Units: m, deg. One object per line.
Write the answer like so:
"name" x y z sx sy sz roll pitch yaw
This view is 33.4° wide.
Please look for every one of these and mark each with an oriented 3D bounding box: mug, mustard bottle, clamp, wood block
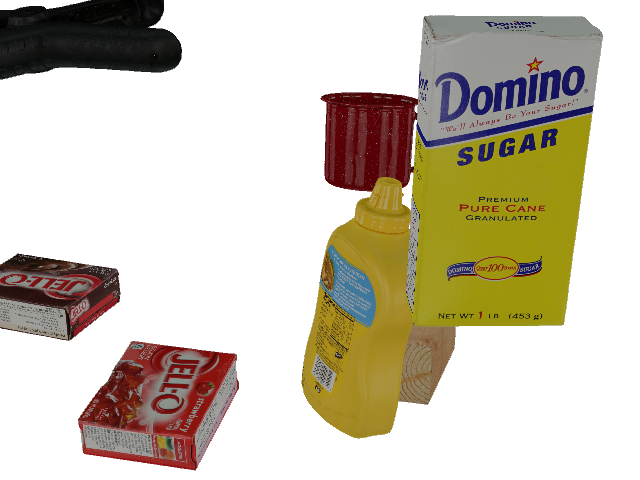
"mug" 0.057 -0.093 1.003 0.117 0.081 0.093 2 15 -2
"mustard bottle" 0.034 0.044 0.801 0.058 0.192 0.096 -3 25 -28
"clamp" -0.168 -0.126 0.652 0.171 0.039 0.120 -2 22 -3
"wood block" 0.139 0.156 1.581 0.091 0.090 0.205 5 18 16

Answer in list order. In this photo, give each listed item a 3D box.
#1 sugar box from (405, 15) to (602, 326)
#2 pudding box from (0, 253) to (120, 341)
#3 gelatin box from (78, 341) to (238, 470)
"sugar box" 0.100 -0.037 0.607 0.093 0.176 0.048 -1 27 -3
"pudding box" -0.253 0.050 0.971 0.114 0.039 0.090 6 21 19
"gelatin box" -0.098 0.100 0.663 0.073 0.030 0.089 6 30 13
